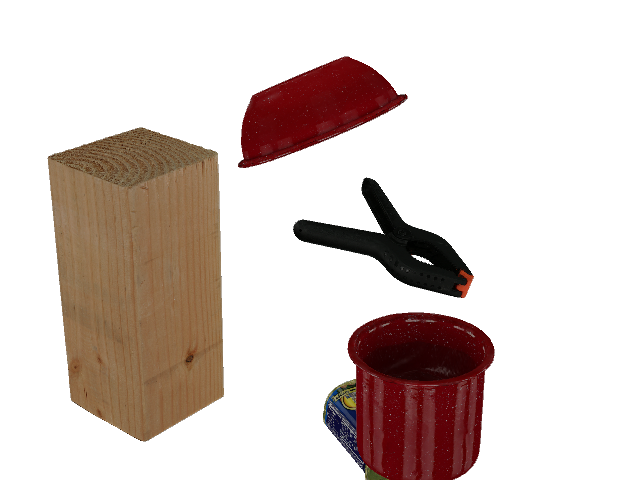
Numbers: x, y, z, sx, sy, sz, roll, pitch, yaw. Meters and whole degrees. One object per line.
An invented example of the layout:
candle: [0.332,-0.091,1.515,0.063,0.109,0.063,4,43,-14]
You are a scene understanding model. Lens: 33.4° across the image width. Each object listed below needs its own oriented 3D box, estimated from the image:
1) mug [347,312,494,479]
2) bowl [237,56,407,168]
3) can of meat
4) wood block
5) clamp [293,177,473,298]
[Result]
mug: [0.070,0.099,0.702,0.093,0.081,0.117,12,27,26]
bowl: [-0.008,-0.119,0.937,0.162,0.055,0.162,-22,10,4]
can of meat: [0.064,0.163,0.956,0.101,0.057,0.084,-11,33,-27]
wood block: [-0.135,0.032,0.803,0.090,0.206,0.090,20,31,35]
clamp: [0.081,0.006,1.261,0.210,0.036,0.164,37,41,26]
